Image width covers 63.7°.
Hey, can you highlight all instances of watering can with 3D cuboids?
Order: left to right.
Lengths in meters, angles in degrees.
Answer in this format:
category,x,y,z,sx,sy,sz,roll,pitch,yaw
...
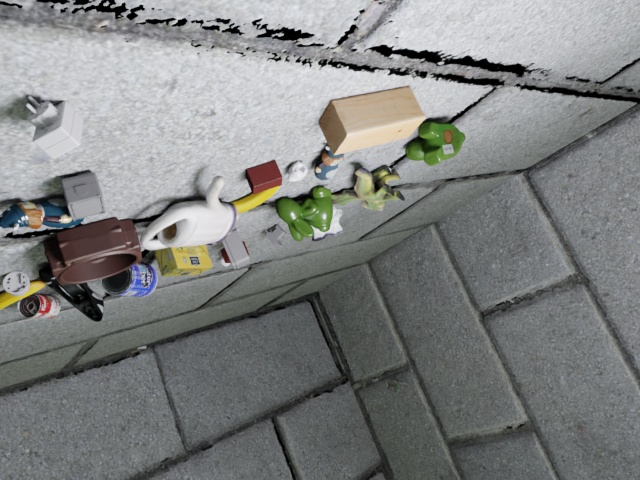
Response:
category,x,y,z,sx,sy,sz,roll,pitch,yaw
watering can,-0.286,-0.057,1.258,0.343,0.105,0.225,-30,167,31

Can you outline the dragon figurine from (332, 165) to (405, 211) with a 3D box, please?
category,x,y,z,sx,sy,sz,roll,pitch,yaw
dragon figurine,0.128,-0.153,1.673,0.241,0.124,0.408,-20,162,30

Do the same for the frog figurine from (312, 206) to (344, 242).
category,x,y,z,sx,sy,sz,roll,pitch,yaw
frog figurine,0.005,-0.088,1.745,0.137,0.126,0.156,-3,135,18
